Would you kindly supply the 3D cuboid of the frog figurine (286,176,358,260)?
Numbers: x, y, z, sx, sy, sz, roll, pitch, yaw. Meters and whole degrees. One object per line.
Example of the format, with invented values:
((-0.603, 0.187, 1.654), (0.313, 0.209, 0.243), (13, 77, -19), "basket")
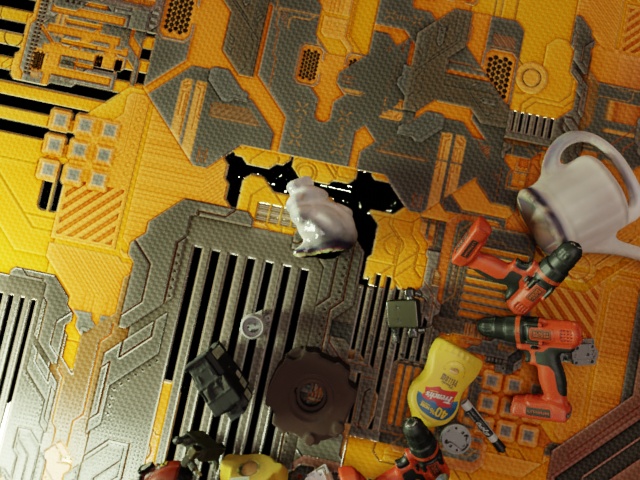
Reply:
((0.003, -0.049, 0.972), (0.137, 0.121, 0.161), (0, 77, -33), "frog figurine")

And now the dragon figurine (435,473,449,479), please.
((0.163, 0.636, 0.930), (0.412, 0.123, 0.239), (-48, 118, -6), "dragon figurine")

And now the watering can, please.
((0.516, -0.033, 0.974), (0.224, 0.104, 0.348), (-29, 89, 0), "watering can")
